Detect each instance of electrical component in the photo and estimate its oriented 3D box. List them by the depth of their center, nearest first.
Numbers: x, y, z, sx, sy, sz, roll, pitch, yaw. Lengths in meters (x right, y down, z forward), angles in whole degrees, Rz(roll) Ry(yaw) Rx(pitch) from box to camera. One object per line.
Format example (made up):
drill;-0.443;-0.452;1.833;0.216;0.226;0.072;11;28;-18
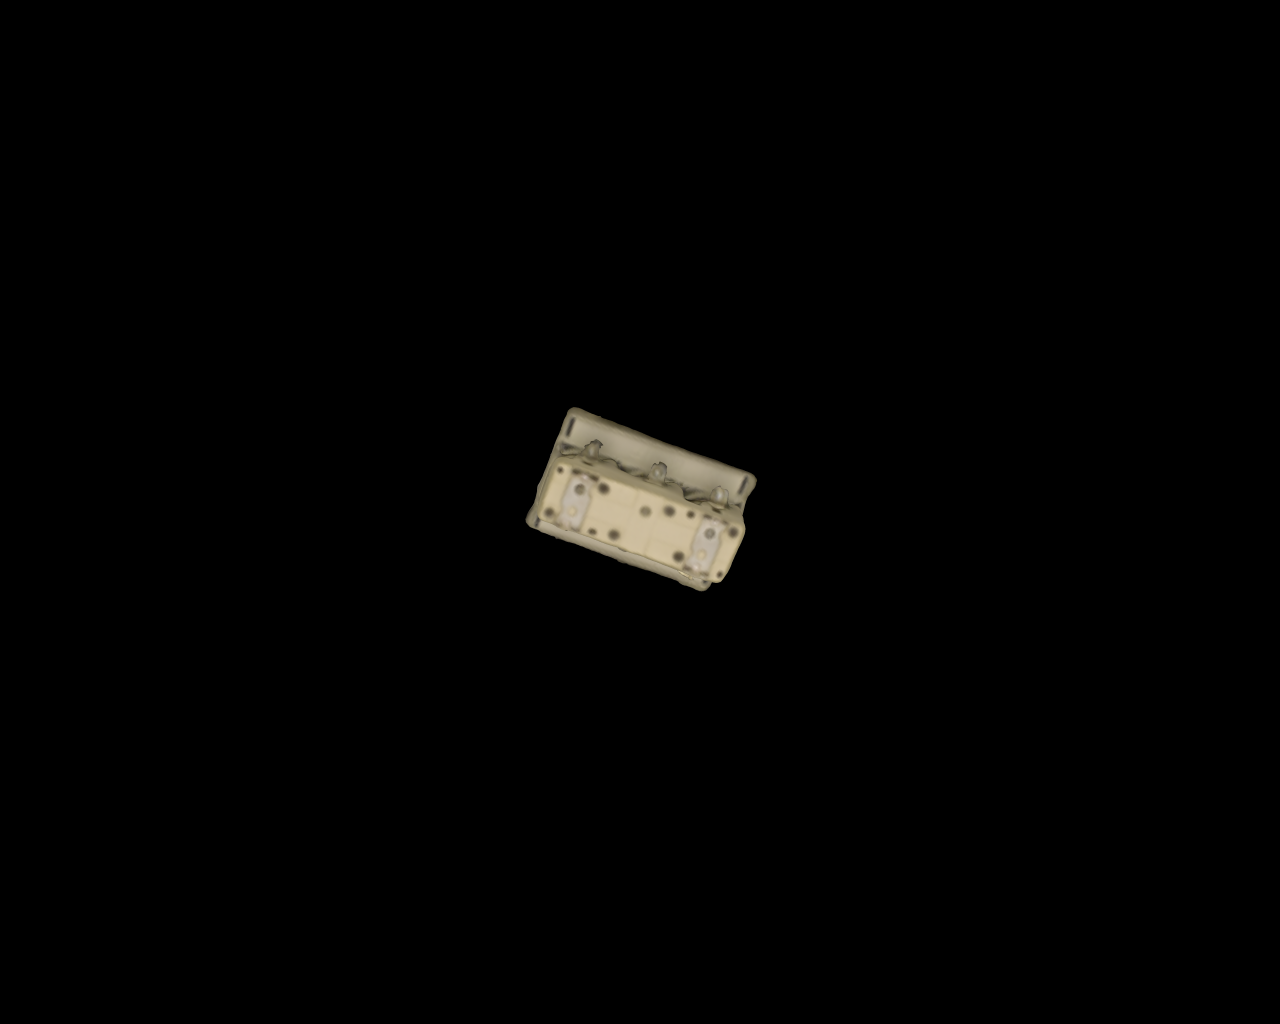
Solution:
electrical component;0.001;-0.003;0.650;0.121;0.078;0.063;21;18;-7
